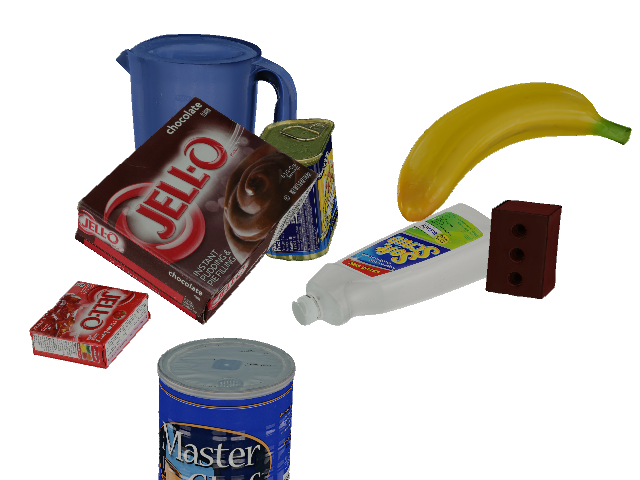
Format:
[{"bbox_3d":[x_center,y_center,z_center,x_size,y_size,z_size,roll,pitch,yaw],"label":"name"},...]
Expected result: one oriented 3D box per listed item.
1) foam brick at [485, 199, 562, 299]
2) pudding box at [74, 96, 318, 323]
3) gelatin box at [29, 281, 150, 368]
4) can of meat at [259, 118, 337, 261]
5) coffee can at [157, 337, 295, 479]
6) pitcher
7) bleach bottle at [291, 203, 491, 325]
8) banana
[{"bbox_3d":[0.181,0.007,0.948,0.053,0.078,0.051,8,16,24],"label":"foam brick"},{"bbox_3d":[-0.069,-0.020,0.602,0.090,0.039,0.113,33,49,7],"label":"pudding box"},{"bbox_3d":[-0.204,0.073,0.953,0.073,0.030,0.089,9,31,16],"label":"gelatin box"},{"bbox_3d":[-0.018,-0.041,0.844,0.057,0.084,0.102,-2,24,10],"label":"can of meat"},{"bbox_3d":[-0.073,0.158,0.813,0.103,0.140,0.103,2,16,-1],"label":"coffee can"},{"bbox_3d":[-0.119,-0.083,1.094,0.144,0.243,0.149,-11,26,-29],"label":"pitcher"},{"bbox_3d":[0.086,0.039,1.206,0.250,0.068,0.103,-23,39,-23],"label":"bleach bottle"},{"bbox_3d":[0.112,-0.066,0.681,0.197,0.037,0.070,-22,44,-30],"label":"banana"}]
